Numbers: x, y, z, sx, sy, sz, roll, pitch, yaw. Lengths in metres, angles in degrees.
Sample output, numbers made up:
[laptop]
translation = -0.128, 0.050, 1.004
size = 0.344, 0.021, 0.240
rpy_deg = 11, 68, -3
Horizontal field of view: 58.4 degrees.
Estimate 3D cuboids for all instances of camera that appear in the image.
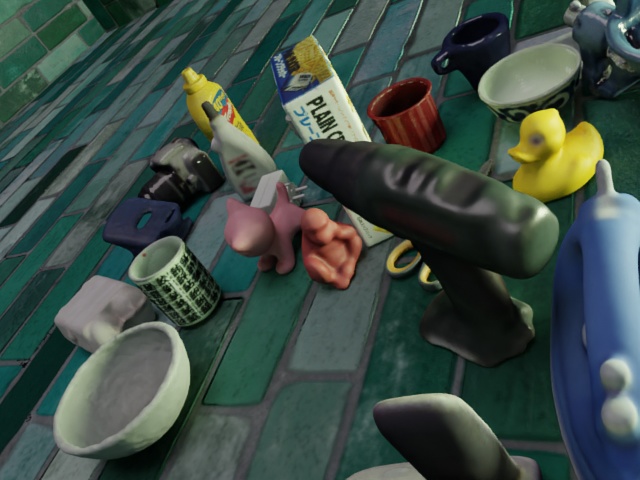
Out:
[camera]
translation = -0.270, -0.113, 1.029
size = 0.137, 0.101, 0.142
rpy_deg = -47, 37, -19

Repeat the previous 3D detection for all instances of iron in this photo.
[iron]
translation = 0.204, 0.070, 0.383
size = 0.118, 0.142, 0.258
rpy_deg = -9, 41, 31

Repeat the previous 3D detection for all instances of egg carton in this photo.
[egg carton]
translation = -0.307, 0.108, 0.814
size = 0.149, 0.070, 0.107
rpy_deg = 6, 50, 43

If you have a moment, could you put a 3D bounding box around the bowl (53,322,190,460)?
[bowl]
translation = -0.207, 0.178, 0.642
size = 0.167, 0.075, 0.167
rpy_deg = -22, 36, 17

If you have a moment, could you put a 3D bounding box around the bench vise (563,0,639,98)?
[bench vise]
translation = 0.324, -0.237, 0.593
size = 0.122, 0.220, 0.206
rpy_deg = -46, 36, -18

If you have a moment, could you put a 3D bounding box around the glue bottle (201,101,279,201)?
[glue bottle]
translation = -0.132, -0.142, 0.886
size = 0.078, 0.174, 0.037
rpy_deg = -25, 35, 12

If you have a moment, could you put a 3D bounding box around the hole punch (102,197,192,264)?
[hole punch]
translation = -0.279, -0.020, 0.930
size = 0.100, 0.091, 0.109
rpy_deg = -12, 40, 28

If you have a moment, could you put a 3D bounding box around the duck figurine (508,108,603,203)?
[duck figurine]
translation = 0.245, -0.100, 0.608
size = 0.104, 0.086, 0.077
rpy_deg = -34, 34, 0

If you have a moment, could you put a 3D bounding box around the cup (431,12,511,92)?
[cup]
translation = 0.218, -0.246, 0.801
size = 0.118, 0.095, 0.091
rpy_deg = -34, 34, 0

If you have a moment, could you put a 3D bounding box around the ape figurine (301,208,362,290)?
[ape figurine]
translation = 0.006, 0.002, 0.670
size = 0.078, 0.092, 0.076
rpy_deg = -36, 34, -4

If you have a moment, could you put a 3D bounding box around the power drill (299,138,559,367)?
[power drill]
translation = 0.096, 0.008, 0.487
size = 0.228, 0.209, 0.076
rpy_deg = 17, 59, 49

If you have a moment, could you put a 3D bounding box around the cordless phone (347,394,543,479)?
[cordless phone]
translation = 0.056, 0.149, 0.367
size = 0.147, 0.185, 0.094
rpy_deg = -17, 38, 23

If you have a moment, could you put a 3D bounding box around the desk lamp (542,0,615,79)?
[desk lamp]
translation = 0.323, -0.318, 0.698
size = 0.203, 0.214, 0.118
rpy_deg = -19, 37, 20

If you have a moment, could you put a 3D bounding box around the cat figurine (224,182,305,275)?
[cat figurine]
translation = -0.071, -0.018, 0.735
size = 0.067, 0.118, 0.128
rpy_deg = 7, 51, 43
